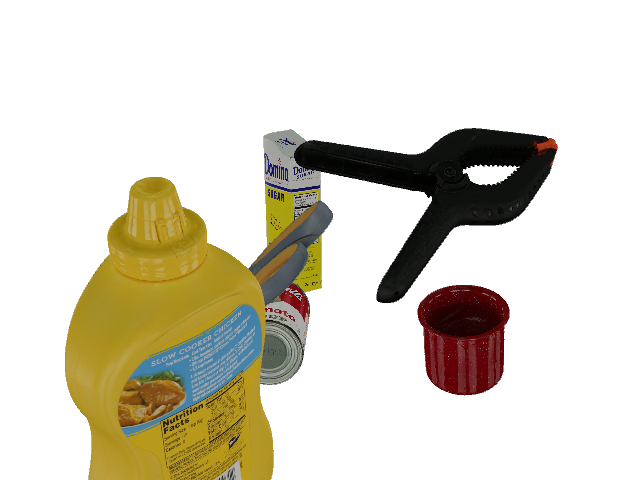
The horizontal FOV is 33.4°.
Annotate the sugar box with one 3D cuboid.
[{"bbox_3d":[-0.034,-0.034,1.272,0.048,0.176,0.093,-13,26,-19],"label":"sugar box"}]

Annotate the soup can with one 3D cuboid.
[{"bbox_3d":[-0.047,0.086,1.025,0.068,0.068,0.102,0,21,3],"label":"soup can"}]

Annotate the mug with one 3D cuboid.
[{"bbox_3d":[0.153,0.099,1.111,0.093,0.081,0.117,11,36,24],"label":"mug"}]

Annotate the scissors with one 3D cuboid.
[{"bbox_3d":[-0.065,0.051,0.726,0.016,0.202,0.096,42,15,-12],"label":"scissors"}]

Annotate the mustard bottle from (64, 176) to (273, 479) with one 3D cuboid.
[{"bbox_3d":[-0.067,0.057,0.481,0.096,0.192,0.058,-28,43,-34],"label":"mustard bottle"}]

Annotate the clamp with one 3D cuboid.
[{"bbox_3d":[0.100,-0.034,0.851,0.209,0.164,0.036,-12,-35,-13],"label":"clamp"}]
